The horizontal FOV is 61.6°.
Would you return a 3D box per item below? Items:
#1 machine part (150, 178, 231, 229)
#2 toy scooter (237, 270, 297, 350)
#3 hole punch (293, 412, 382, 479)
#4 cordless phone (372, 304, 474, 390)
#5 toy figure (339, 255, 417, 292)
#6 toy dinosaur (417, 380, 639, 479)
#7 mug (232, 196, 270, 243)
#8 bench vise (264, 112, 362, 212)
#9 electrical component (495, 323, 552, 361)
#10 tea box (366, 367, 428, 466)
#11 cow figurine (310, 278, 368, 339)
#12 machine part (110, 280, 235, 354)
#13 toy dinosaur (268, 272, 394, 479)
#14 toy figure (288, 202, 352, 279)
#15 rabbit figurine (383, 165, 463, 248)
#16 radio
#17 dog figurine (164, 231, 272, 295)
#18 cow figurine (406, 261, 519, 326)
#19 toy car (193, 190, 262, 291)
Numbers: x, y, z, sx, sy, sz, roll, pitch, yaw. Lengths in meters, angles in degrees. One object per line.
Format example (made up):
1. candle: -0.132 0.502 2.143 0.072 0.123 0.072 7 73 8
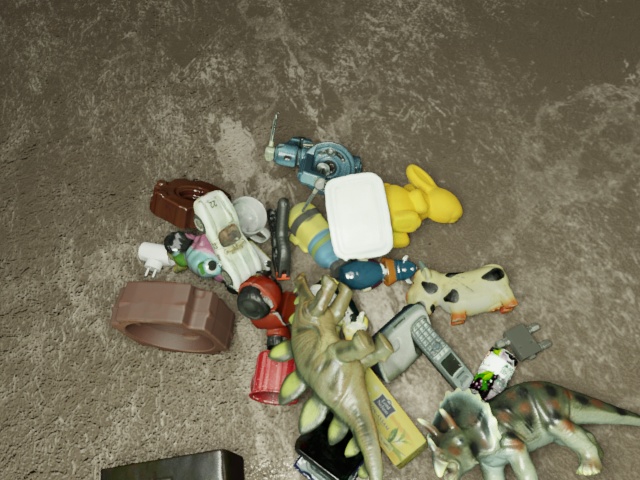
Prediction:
1. machine part: -0.284 -0.083 1.197 0.179 0.056 0.179 13 25 -6
2. toy scooter: -0.092 0.123 1.051 0.075 0.183 0.135 -7 36 26
3. hole punch: 0.023 0.373 0.939 0.142 0.092 0.116 27 42 27
4. cordless phone: 0.178 0.221 0.967 0.146 0.088 0.184 -34 75 -33
5. toy figure: 0.117 0.063 1.074 0.154 0.064 0.058 -6 30 -13
6. toy dinosaur: 0.333 0.294 0.856 0.405 0.131 0.192 -17 72 -19
7. mug: -0.160 -0.033 1.149 0.109 0.107 0.081 35 63 -17
8. bench vise: -0.018 -0.161 1.157 0.224 0.128 0.241 21 24 -7
9. electrical component: 0.367 0.188 0.974 0.094 0.021 0.063 -20 60 -13
10. tea box: 0.108 0.305 0.937 0.068 0.098 0.170 -38 63 -6
11. cow figurine: 0.043 0.144 1.056 0.167 0.068 0.098 36 70 25
12. machine part: -0.281 0.152 1.046 0.202 0.200 0.087 2 62 14
13. toy dinosaur: 0.024 0.217 0.891 0.198 0.105 0.472 -48 39 15
14. toy figure: 0.001 -0.005 1.126 0.082 0.089 0.180 -19 52 -29
15. rabbit figurine: 0.205 -0.068 1.118 0.173 0.121 0.162 -5 52 -6
16. radio: -0.251 0.424 0.938 0.230 0.131 0.073 -11 61 8
17. dog figurine: -0.232 0.044 1.154 0.219 0.191 0.108 -2 59 51
18. cow figurine: 0.259 0.094 1.020 0.195 0.085 0.127 -14 67 8
19. toy car: -0.175 0.004 1.027 0.073 0.201 0.056 -36 18 -37
